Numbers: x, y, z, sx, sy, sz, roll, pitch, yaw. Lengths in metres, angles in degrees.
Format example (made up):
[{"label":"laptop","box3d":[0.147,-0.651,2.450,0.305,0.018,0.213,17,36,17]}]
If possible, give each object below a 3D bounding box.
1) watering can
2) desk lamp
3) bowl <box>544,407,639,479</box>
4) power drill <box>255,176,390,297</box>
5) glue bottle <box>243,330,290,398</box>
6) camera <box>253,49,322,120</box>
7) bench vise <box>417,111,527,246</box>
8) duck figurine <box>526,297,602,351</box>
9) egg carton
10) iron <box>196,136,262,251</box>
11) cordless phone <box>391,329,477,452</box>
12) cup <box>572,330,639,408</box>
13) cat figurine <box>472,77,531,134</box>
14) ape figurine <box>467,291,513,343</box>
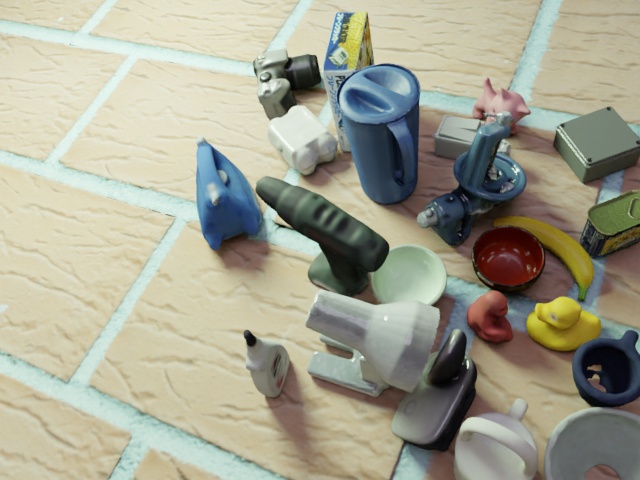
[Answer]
[{"label":"watering can","box3d":[0.218,0.277,0.716,0.100,0.194,0.173,5,60,15]},{"label":"desk lamp","box3d":[0.067,0.148,0.817,0.202,0.214,0.118,12,62,19]},{"label":"bowl","box3d":[0.370,0.307,0.736,0.167,0.075,0.167,-5,57,9]},{"label":"power drill","box3d":[0.008,0.003,0.924,0.228,0.209,0.076,26,67,25]},{"label":"glue bottle","box3d":[-0.086,0.175,0.858,0.037,0.173,0.078,4,59,15]},{"label":"camera","box3d":[-0.068,-0.351,1.229,0.136,0.101,0.143,-11,57,5]},{"label":"bench vise","box3d":[0.255,-0.092,0.925,0.121,0.220,0.208,31,69,27]},{"label":"duck figurine","box3d":[0.365,0.117,0.850,0.104,0.086,0.077,5,60,15]},{"label":"egg carton","box3d":[-0.038,-0.202,1.147,0.107,0.069,0.150,-34,58,-10]},{"label":"iron","box3d":[-0.200,-0.115,1.084,0.118,0.142,0.258,-22,56,-2]},{"label":"cordless phone","box3d":[0.156,0.202,0.782,0.094,0.185,0.148,21,65,23]},{"label":"cup","box3d":[0.398,0.184,0.795,0.091,0.095,0.118,32,70,28]},{"label":"cat figurine","box3d":[0.337,-0.252,1.069,0.067,0.118,0.127,-21,56,-1]},{"label":"ape figurine","box3d":[0.263,0.109,0.873,0.076,0.092,0.078,17,63,22]}]
